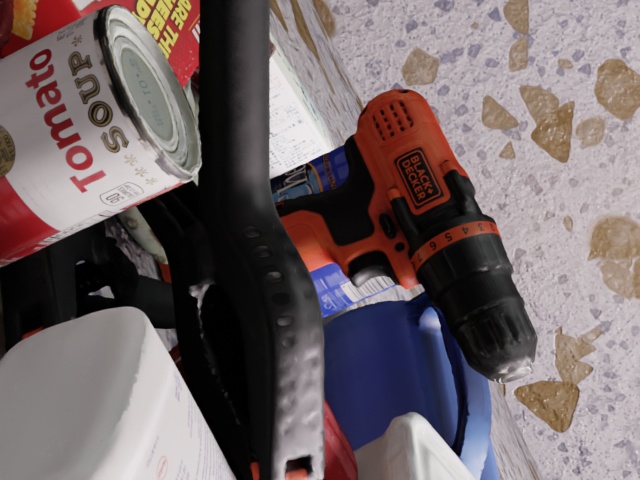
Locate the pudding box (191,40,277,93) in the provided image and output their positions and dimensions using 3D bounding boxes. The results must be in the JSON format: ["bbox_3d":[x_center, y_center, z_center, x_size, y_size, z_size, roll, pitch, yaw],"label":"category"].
[{"bbox_3d":[-0.090,-0.140,0.705,0.113,0.039,0.090,43,-18,-8],"label":"pudding box"}]

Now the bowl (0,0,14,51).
[{"bbox_3d":[-0.174,-0.125,0.364,0.162,0.055,0.162,62,10,-20],"label":"bowl"}]

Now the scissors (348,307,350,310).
[{"bbox_3d":[0.018,0.057,0.950,0.202,0.016,0.096,76,4,-57],"label":"scissors"}]

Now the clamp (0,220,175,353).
[{"bbox_3d":[-0.105,0.007,0.470,0.120,0.039,0.171,55,9,-8],"label":"clamp"}]

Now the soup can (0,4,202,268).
[{"bbox_3d":[-0.102,-0.032,0.380,0.068,0.102,0.068,61,13,-25],"label":"soup can"}]

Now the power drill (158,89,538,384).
[{"bbox_3d":[0.012,0.025,0.608,0.184,0.188,0.057,68,9,26],"label":"power drill"}]

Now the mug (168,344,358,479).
[{"bbox_3d":[-0.035,0.107,0.486,0.081,0.093,0.117,62,40,-45],"label":"mug"}]

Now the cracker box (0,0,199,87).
[{"bbox_3d":[-0.129,-0.181,0.537,0.213,0.072,0.164,59,38,-33],"label":"cracker box"}]

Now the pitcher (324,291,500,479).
[{"bbox_3d":[0.067,0.160,0.731,0.243,0.145,0.149,-100,165,-48],"label":"pitcher"}]

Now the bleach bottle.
[{"bbox_3d":[-0.041,0.150,0.392,0.102,0.068,0.251,-82,151,-59],"label":"bleach bottle"}]

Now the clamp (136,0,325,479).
[{"bbox_3d":[-0.045,0.004,0.440,0.165,0.036,0.210,-25,-104,59],"label":"clamp"}]

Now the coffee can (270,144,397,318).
[{"bbox_3d":[-0.005,0.001,0.718,0.103,0.140,0.103,62,11,-20],"label":"coffee can"}]
